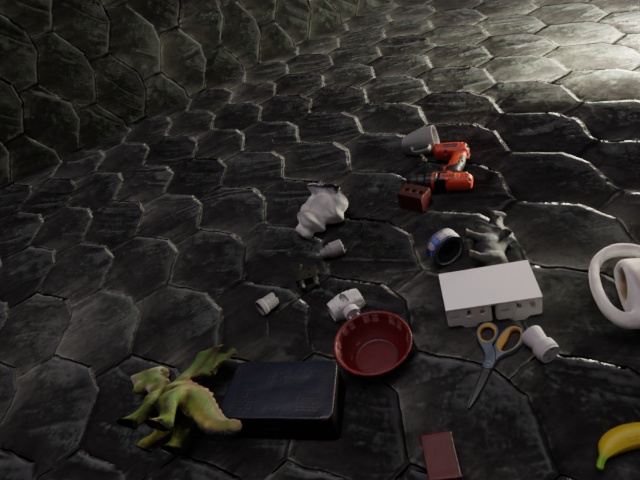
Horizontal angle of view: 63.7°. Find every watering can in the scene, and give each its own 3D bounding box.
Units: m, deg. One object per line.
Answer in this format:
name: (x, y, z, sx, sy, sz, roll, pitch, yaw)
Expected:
watering can: (0.619, 0.123, 0.912, 0.224, 0.102, 0.356, -7, 38, 14)

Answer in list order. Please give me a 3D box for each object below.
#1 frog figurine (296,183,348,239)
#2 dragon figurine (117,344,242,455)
frog figurine: (0.004, -0.073, 1.453, 0.138, 0.121, 0.160, 12, 81, 24)
dragon figurine: (-0.255, 0.295, 1.031, 0.407, 0.120, 0.248, -13, 30, 32)
